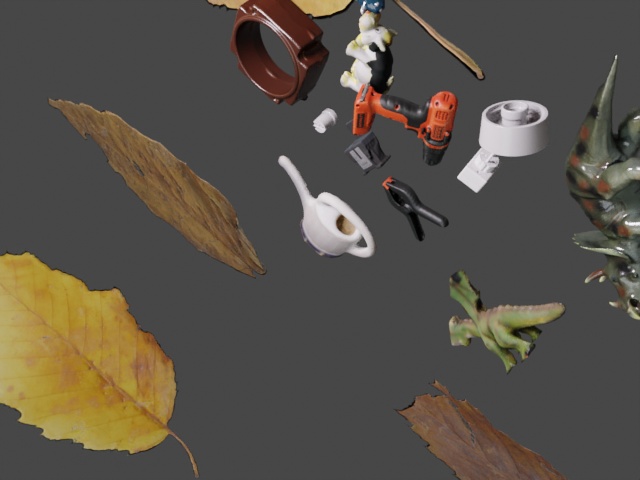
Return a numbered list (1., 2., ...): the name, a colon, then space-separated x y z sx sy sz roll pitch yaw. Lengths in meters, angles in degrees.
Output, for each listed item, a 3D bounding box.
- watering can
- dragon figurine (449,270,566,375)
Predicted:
1. watering can: 0.004 -0.070 1.386 0.348 0.106 0.220 43 152 2
2. dragon figurine: 0.394 0.169 1.202 0.245 0.124 0.400 42 151 23
